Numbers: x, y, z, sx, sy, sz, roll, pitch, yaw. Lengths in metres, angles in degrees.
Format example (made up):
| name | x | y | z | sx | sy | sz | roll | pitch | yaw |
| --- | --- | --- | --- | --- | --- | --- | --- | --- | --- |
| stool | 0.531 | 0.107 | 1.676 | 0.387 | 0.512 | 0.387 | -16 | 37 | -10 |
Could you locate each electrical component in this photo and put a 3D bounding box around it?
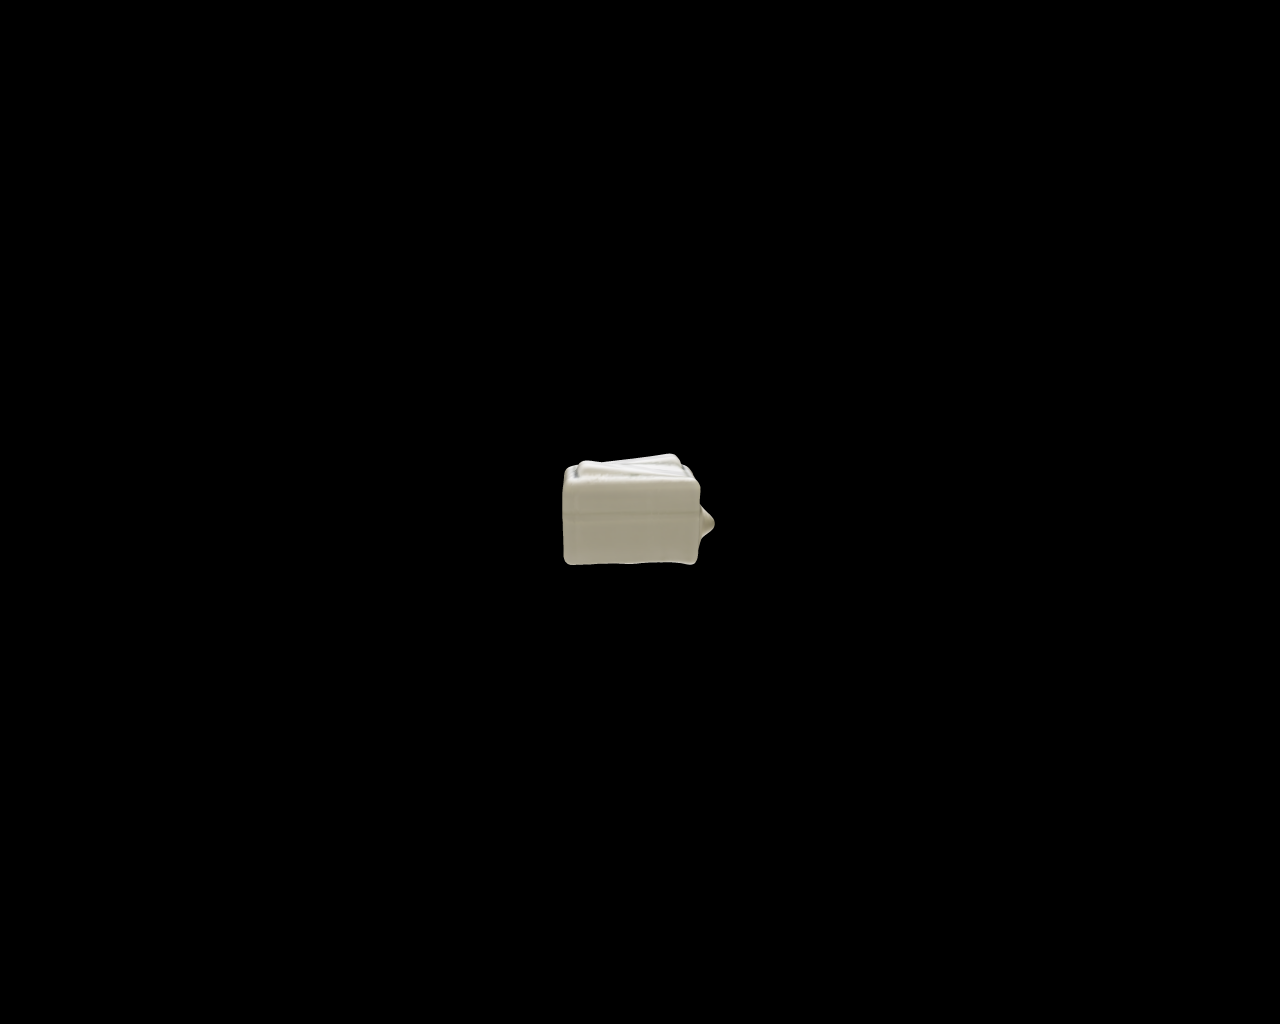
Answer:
| name | x | y | z | sx | sy | sz | roll | pitch | yaw |
| --- | --- | --- | --- | --- | --- | --- | --- | --- | --- |
| electrical component | 0.001 | -0.003 | 0.650 | 0.096 | 0.061 | 0.062 | 0 | 12 | -2 |
